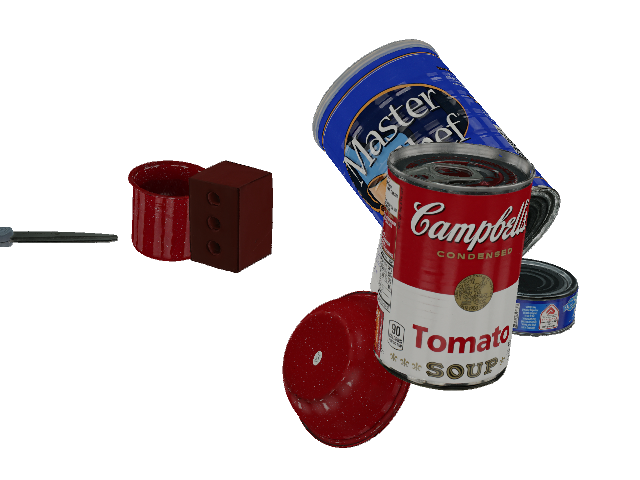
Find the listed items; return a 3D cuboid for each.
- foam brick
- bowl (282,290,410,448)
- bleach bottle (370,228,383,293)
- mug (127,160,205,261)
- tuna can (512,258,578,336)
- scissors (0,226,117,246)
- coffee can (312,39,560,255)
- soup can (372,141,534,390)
[{"bbox_3d":[-0.076,-0.021,0.907,0.053,0.078,0.051,14,25,30],"label":"foam brick"},{"bbox_3d":[0.014,0.121,1.057,0.162,0.162,0.055,0,-17,45],"label":"bowl"},{"bbox_3d":[0.113,-0.045,1.152,0.068,0.251,0.103,0,22,-22],"label":"bleach bottle"},{"bbox_3d":[-0.164,-0.036,1.155,0.093,0.081,0.117,-3,29,-19],"label":"mug"},{"bbox_3d":[0.164,0.044,0.863,0.086,0.034,0.086,2,21,-1],"label":"tuna can"},{"bbox_3d":[-0.278,0.003,0.879,0.202,0.016,0.096,7,24,6],"label":"scissors"},{"bbox_3d":[0.074,-0.048,0.703,0.102,0.140,0.103,-28,-27,-16],"label":"coffee can"},{"bbox_3d":[0.061,0.011,0.508,0.068,0.102,0.068,3,22,-1],"label":"soup can"}]
